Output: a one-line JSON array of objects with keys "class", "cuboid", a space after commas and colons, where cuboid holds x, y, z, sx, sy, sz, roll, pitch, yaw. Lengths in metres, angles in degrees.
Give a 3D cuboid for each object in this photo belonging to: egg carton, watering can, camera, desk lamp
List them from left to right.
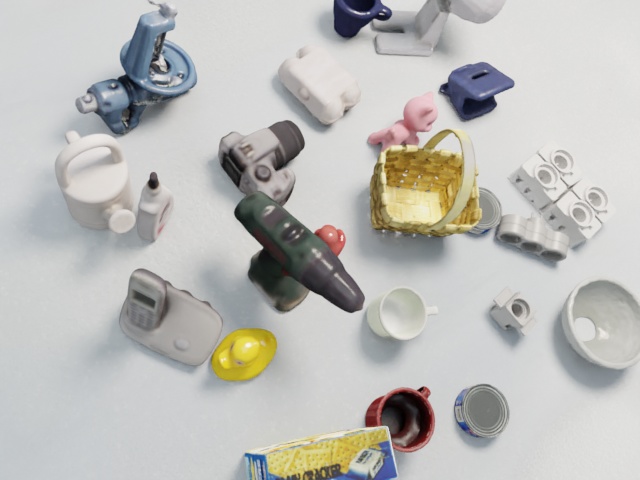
[{"class": "watering can", "cuboid": [-0.324, -0.088, 0.836, 0.173, 0.194, 0.101, 37, 66, 0]}, {"class": "camera", "cuboid": [-0.081, -0.140, 0.969, 0.137, 0.100, 0.143, -36, 83, -23]}, {"class": "egg carton", "cuboid": [-0.001, -0.288, 1.059, 0.150, 0.069, 0.107, 44, 66, 3]}, {"class": "desk lamp", "cuboid": [0.230, -0.456, 1.101, 0.203, 0.213, 0.118, -4, 72, -16]}]

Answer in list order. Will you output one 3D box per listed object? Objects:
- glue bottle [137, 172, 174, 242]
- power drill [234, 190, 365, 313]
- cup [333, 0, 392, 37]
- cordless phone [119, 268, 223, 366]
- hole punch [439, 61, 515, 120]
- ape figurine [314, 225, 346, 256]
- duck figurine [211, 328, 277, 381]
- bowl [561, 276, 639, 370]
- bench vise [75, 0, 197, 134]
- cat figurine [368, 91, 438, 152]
[{"class": "glue bottle", "cuboid": [-0.247, -0.059, 0.857, 0.037, 0.173, 0.078, 21, 67, -6]}, {"class": "power drill", "cuboid": [-0.041, 0.038, 0.858, 0.229, 0.208, 0.076, 46, 67, 4]}, {"class": "cup", "cuboid": [0.075, -0.440, 1.119, 0.118, 0.095, 0.092, 17, 68, -8]}, {"class": "cordless phone", "cuboid": [-0.207, 0.104, 0.804, 0.147, 0.185, 0.094, 25, 67, -5]}, {"class": "hole punch", "cuboid": [0.311, -0.308, 1.137, 0.109, 0.091, 0.101, -26, 79, -21]}, {"class": "ape figurine", "cuboid": [0.009, 0.003, 0.947, 0.078, 0.092, 0.076, 8, 69, -12]}, {"class": "duck figurine", "cuboid": [-0.110, 0.167, 0.861, 0.105, 0.086, 0.077, -23, 78, -21]}, {"class": "bowl", "cuboid": [0.499, 0.153, 1.033, 0.168, 0.074, 0.167, 5, 70, -13]}, {"class": "bench vise", "cuboid": [-0.275, -0.261, 0.896, 0.121, 0.219, 0.208, 34, 66, -1]}, {"class": "cat figurine", "cuboid": [0.164, -0.215, 1.051, 0.128, 0.117, 0.067, -34, 82, -22]}]
